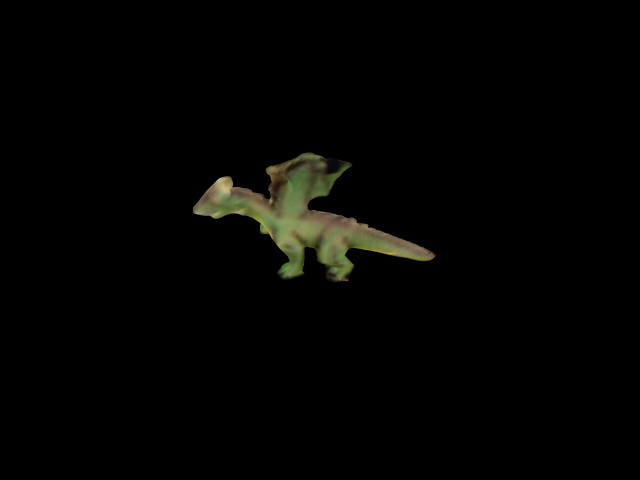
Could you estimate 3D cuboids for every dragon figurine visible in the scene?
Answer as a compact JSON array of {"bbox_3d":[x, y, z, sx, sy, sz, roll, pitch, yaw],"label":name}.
[{"bbox_3d":[0.003,-0.043,0.850,0.410,0.125,0.237,0,-36,0],"label":"dragon figurine"}]
